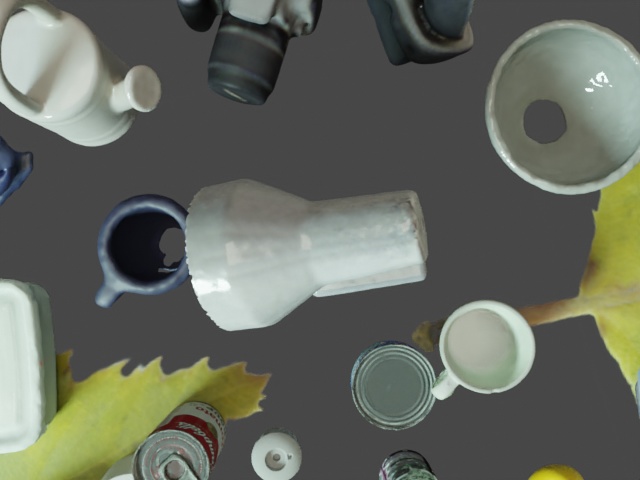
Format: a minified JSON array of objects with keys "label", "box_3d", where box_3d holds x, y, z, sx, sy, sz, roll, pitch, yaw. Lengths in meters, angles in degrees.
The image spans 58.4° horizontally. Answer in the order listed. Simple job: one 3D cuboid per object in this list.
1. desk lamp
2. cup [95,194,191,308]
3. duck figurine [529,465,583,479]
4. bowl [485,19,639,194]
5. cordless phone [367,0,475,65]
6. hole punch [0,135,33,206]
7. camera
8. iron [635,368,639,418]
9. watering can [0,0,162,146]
[{"label":"desk lamp","box_3d":[0.005,0.002,0.499,0.203,0.213,0.118,-9,89,-1]},{"label":"cup","box_3d":[-0.162,0.016,0.555,0.091,0.095,0.118,39,89,0]},{"label":"duck figurine","box_3d":[0.246,0.282,0.561,0.077,0.086,0.105,-1,89,-1]},{"label":"bowl","box_3d":[0.239,-0.126,0.575,0.167,0.074,0.167,0,89,-1]},{"label":"cordless phone","box_3d":[0.099,-0.249,0.520,0.094,0.185,0.148,-25,89,-1]},{"label":"hole punch","box_3d":[-0.358,-0.072,0.555,0.101,0.091,0.109,42,89,0]},{"label":"camera","box_3d":[-0.080,-0.213,0.558,0.143,0.100,0.137,17,89,0]},{"label":"iron","box_3d":[0.401,0.212,0.538,0.118,0.141,0.258,-11,89,-1]},{"label":"watering can","box_3d":[-0.229,-0.152,0.508,0.173,0.194,0.101,-8,89,-1]}]
